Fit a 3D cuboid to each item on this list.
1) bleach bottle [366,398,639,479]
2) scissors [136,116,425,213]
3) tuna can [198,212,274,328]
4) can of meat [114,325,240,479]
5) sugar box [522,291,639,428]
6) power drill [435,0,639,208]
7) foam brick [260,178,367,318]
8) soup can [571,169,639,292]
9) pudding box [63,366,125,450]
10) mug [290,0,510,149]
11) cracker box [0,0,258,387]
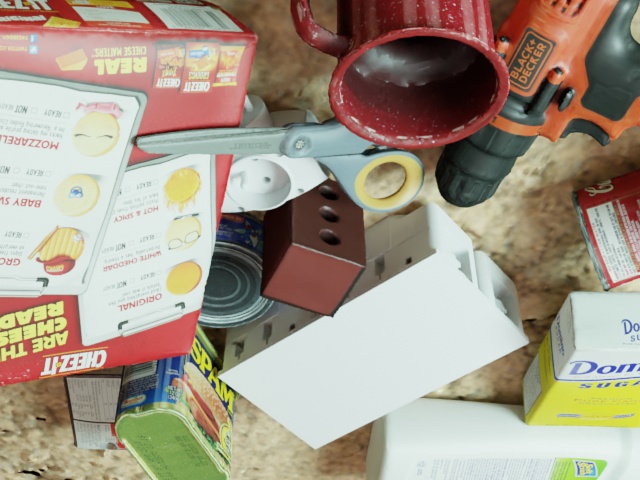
[{"bbox_3d":[0.167,0.176,0.846,0.250,0.068,0.103,4,133,-5],"label":"bleach bottle"},{"bbox_3d":[-0.007,-0.042,0.617,0.201,0.016,0.096,-18,130,-23],"label":"scissors"},{"bbox_3d":[-0.069,0.020,0.729,0.086,0.033,0.086,1,133,1],"label":"tuna can"},{"bbox_3d":[-0.098,0.116,0.734,0.057,0.084,0.102,-17,128,14],"label":"can of meat"},{"bbox_3d":[0.200,0.087,0.734,0.093,0.048,0.176,0,157,1],"label":"sugar box"},{"bbox_3d":[0.169,-0.054,0.596,0.188,0.057,0.185,31,132,8],"label":"power drill"},{"bbox_3d":[-0.004,0.001,0.681,0.053,0.078,0.051,17,129,-16],"label":"foam brick"},{"bbox_3d":[0.217,-0.015,0.667,0.102,0.068,0.068,-20,129,17],"label":"soup can"},{"bbox_3d":[-0.136,0.121,0.820,0.113,0.039,0.090,1,130,-3],"label":"pudding box"},{"bbox_3d":[0.039,-0.111,0.563,0.117,0.081,0.093,12,145,-19],"label":"mug"},{"bbox_3d":[-0.139,-0.029,0.593,0.163,0.072,0.214,-6,124,-34],"label":"cracker box"}]
